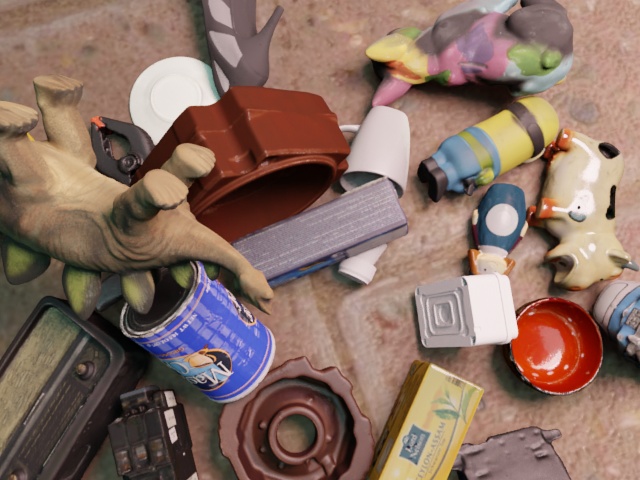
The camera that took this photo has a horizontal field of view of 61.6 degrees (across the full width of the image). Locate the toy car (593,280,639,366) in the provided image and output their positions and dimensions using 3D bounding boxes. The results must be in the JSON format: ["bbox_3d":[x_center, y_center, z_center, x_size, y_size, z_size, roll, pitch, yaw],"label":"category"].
[{"bbox_3d":[0.378,0.095,0.631,0.161,0.103,0.109,16,104,-40],"label":"toy car"}]

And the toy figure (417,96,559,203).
[{"bbox_3d":[0.214,-0.113,0.674,0.180,0.089,0.082,-26,90,-8],"label":"toy figure"}]

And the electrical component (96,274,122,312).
[{"bbox_3d":[-0.217,0.044,0.654,0.119,0.047,0.075,-39,83,-7],"label":"electrical component"}]

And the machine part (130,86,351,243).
[{"bbox_3d":[-0.081,-0.068,0.583,0.201,0.201,0.087,-37,73,37],"label":"machine part"}]

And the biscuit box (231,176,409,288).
[{"bbox_3d":[-0.001,-0.002,0.628,0.203,0.059,0.063,-22,74,4],"label":"biscuit box"}]

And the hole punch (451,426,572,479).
[{"bbox_3d":[0.222,0.287,0.615,0.142,0.092,0.116,-16,51,-2],"label":"hole punch"}]

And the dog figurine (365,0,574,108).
[{"bbox_3d":[0.168,-0.224,0.664,0.219,0.108,0.192,-23,44,-8],"label":"dog figurine"}]

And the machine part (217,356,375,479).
[{"bbox_3d":[-0.027,0.224,0.624,0.179,0.056,0.179,0,80,-3],"label":"machine part"}]

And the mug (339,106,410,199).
[{"bbox_3d":[0.064,-0.115,0.679,0.110,0.080,0.107,16,69,4],"label":"mug"}]

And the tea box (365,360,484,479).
[{"bbox_3d":[0.111,0.227,0.607,0.068,0.098,0.169,27,82,3],"label":"tea box"}]

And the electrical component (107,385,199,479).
[{"bbox_3d":[-0.179,0.228,0.589,0.058,0.115,0.134,-17,75,-7],"label":"electrical component"}]

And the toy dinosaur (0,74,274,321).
[{"bbox_3d":[-0.246,-0.038,0.491,0.472,0.105,0.198,27,124,12],"label":"toy dinosaur"}]

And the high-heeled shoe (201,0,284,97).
[{"bbox_3d":[-0.143,-0.296,0.722,0.249,0.086,0.145,47,113,23],"label":"high-heeled shoe"}]

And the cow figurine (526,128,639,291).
[{"bbox_3d":[0.329,-0.030,0.668,0.127,0.085,0.195,15,79,7],"label":"cow figurine"}]

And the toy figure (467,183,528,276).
[{"bbox_3d":[0.216,0.007,0.671,0.064,0.057,0.154,9,78,39],"label":"toy figure"}]

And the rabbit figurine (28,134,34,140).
[{"bbox_3d":[-0.376,-0.050,0.646,0.173,0.122,0.162,7,68,-9],"label":"rabbit figurine"}]

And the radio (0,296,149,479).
[{"bbox_3d":[-0.306,0.192,0.603,0.131,0.073,0.229,28,82,14],"label":"radio"}]
